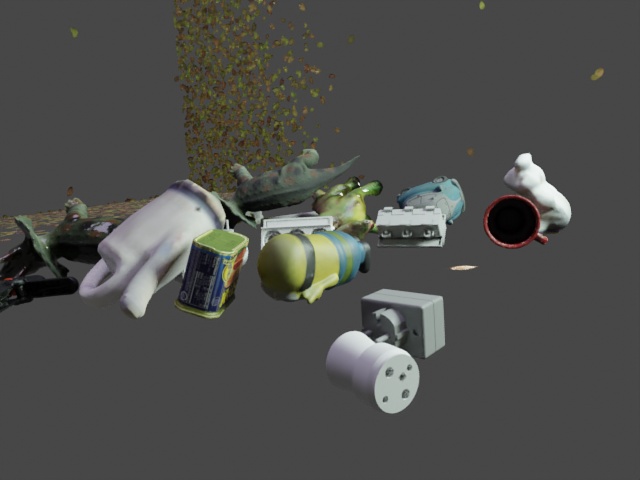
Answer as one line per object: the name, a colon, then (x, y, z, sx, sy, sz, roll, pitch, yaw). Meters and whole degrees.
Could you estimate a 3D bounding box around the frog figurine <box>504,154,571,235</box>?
frog figurine: (0.428, -0.092, 1.018, 0.122, 0.158, 0.138, 0, 8, 21)

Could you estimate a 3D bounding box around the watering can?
watering can: (-0.218, 0.013, 0.699, 0.227, 0.103, 0.347, -45, 23, -23)

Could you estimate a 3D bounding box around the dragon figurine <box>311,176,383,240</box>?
dragon figurine: (0.003, -0.057, 1.141, 0.244, 0.121, 0.412, -16, 17, -30)
